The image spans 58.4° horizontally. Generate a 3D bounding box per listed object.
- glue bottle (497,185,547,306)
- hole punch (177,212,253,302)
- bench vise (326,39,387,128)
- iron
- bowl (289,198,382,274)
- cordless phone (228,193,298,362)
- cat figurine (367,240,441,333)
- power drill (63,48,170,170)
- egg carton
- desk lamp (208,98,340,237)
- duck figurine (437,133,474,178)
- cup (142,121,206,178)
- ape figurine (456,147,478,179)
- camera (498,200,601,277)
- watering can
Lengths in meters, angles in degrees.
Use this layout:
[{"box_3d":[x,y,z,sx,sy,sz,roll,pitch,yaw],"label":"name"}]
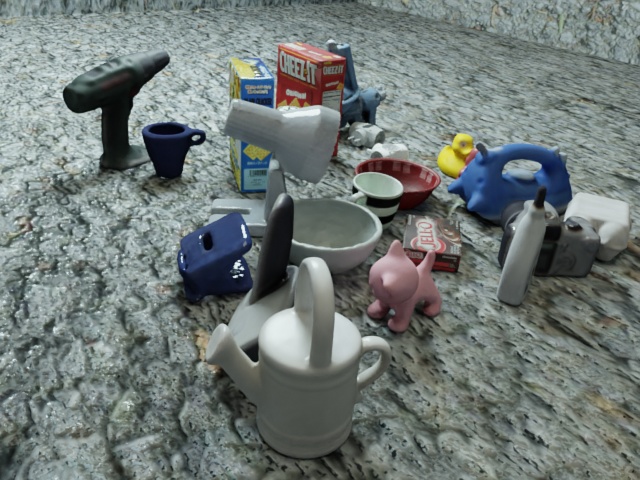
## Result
[{"box_3d":[0.290,0.004,0.800,0.037,0.173,0.078,21,33,26],"label":"glue bottle"},{"box_3d":[-0.146,0.020,0.791,0.101,0.091,0.108,-5,31,-17],"label":"hole punch"},{"box_3d":[0.062,-0.368,1.367,0.121,0.220,0.208,27,37,34],"label":"bench vise"},{"box_3d":[0.375,-0.118,1.056,0.259,0.141,0.118,-5,31,-17],"label":"iron"},{"box_3d":[0.008,0.003,0.859,0.167,0.075,0.167,4,30,-2],"label":"bowl"},{"box_3d":[-0.063,0.049,0.656,0.094,0.185,0.147,6,30,2],"label":"cordless phone"},{"box_3d":[0.109,0.053,0.744,0.128,0.118,0.067,-22,39,-38],"label":"cat figurine"},{"box_3d":[-0.380,-0.254,1.114,0.075,0.208,0.230,22,34,28],"label":"power drill"},{"box_3d":[0.474,-0.025,0.982,0.107,0.069,0.150,17,32,20],"label":"egg carton"},{"box_3d":[-0.076,-0.116,0.914,0.203,0.214,0.118,1,30,-6],"label":"desk lamp"},{"box_3d":[0.297,-0.185,1.218,0.078,0.086,0.104,-9,32,-22],"label":"duck figurine"},{"box_3d":[-0.277,-0.170,1.097,0.118,0.095,0.091,-6,31,-17],"label":"cup"},{"box_3d":[0.311,-0.142,1.139,0.078,0.092,0.076,-7,32,-19],"label":"ape figurine"},{"box_3d":[0.355,-0.018,0.920,0.143,0.101,0.136,4,30,-2],"label":"camera"},{"box_3d":[-0.017,0.109,0.550,0.173,0.194,0.100,-14,35,-29],"label":"watering can"}]
